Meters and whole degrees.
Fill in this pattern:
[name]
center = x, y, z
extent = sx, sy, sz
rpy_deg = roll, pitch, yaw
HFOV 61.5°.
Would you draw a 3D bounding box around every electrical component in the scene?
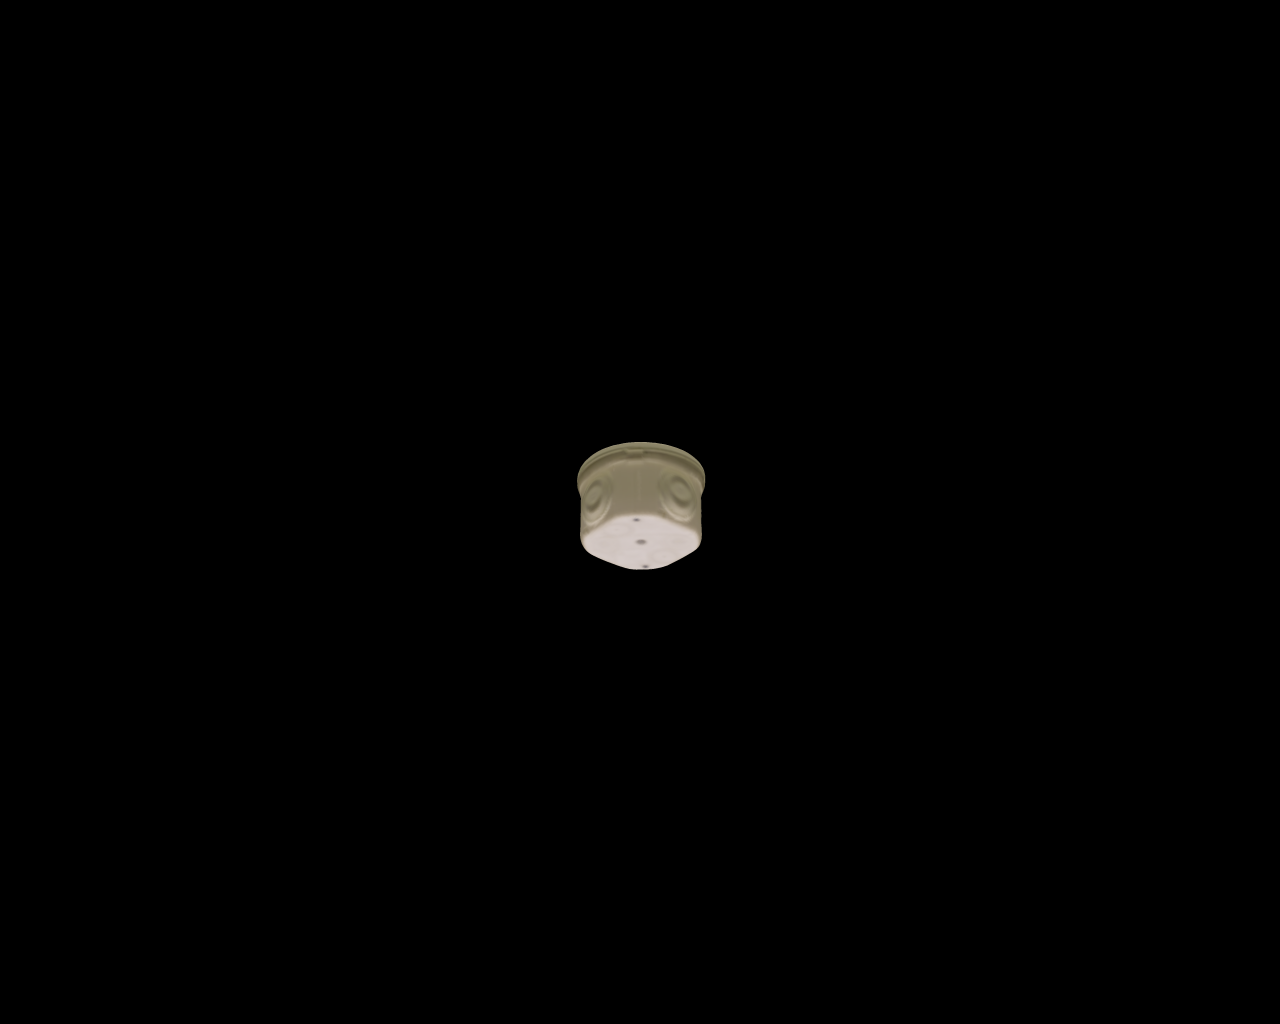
[electrical component]
center = 0.001, -0.003, 0.650
extent = 0.080, 0.051, 0.080
rpy_deg = 0, -30, 0
